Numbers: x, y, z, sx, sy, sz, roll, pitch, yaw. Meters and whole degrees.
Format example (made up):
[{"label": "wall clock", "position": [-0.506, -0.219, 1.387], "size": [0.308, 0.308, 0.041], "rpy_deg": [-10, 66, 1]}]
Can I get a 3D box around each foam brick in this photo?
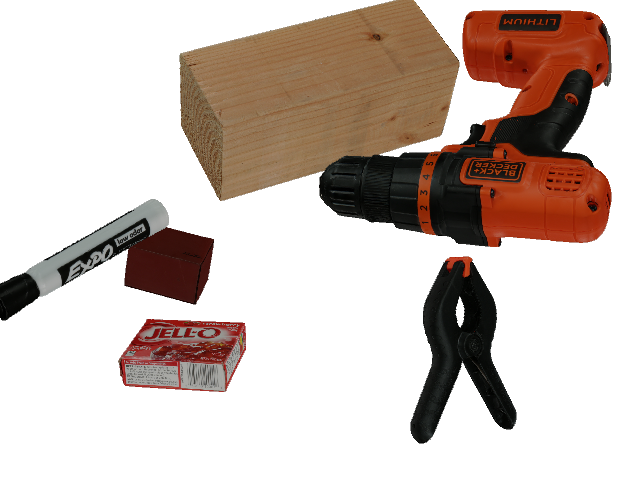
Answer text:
[{"label": "foam brick", "position": [-0.154, 0.022, 1.085], "size": [0.078, 0.051, 0.053], "rpy_deg": [15, 33, 3]}]

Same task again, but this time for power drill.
[{"label": "power drill", "position": [0.108, -0.076, 0.704], "size": [0.185, 0.187, 0.057], "rpy_deg": [7, -39, 22]}]

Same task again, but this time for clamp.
[{"label": "clamp", "position": [0.122, 0.103, 0.976], "size": [0.120, 0.171, 0.039], "rpy_deg": [-12, 2, -40]}]

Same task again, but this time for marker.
[{"label": "marker", "position": [-0.135, 0.010, 0.597], "size": [0.020, 0.020, 0.120], "rpy_deg": [0, 26, 47]}]

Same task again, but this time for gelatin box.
[{"label": "gelatin box", "position": [-0.112, 0.093, 0.882], "size": [0.089, 0.030, 0.073], "rpy_deg": [2, 22, 10]}]

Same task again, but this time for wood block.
[{"label": "wood block", "position": [-0.003, -0.118, 0.874], "size": [0.205, 0.091, 0.090], "rpy_deg": [-18, -33, -19]}]
